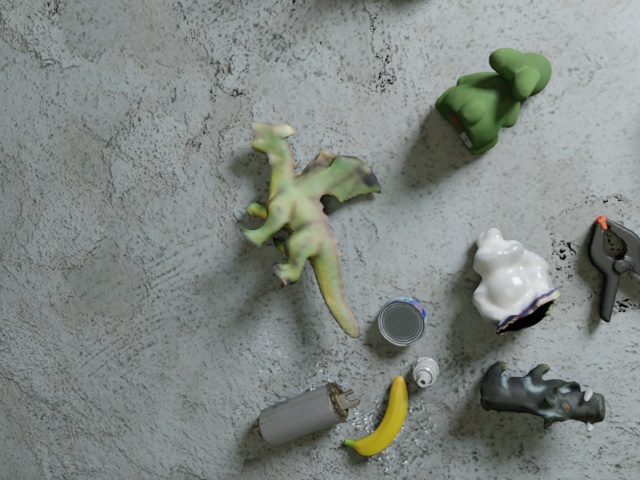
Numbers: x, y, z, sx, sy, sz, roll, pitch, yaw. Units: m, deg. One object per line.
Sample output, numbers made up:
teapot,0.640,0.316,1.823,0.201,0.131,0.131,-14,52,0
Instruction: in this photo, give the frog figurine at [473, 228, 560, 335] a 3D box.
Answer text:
frog figurine,0.309,0.066,0.860,0.135,0.122,0.163,-48,48,28

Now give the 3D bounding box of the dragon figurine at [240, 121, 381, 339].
dragon figurine,0.003,-0.047,0.928,0.241,0.123,0.411,-44,86,11
